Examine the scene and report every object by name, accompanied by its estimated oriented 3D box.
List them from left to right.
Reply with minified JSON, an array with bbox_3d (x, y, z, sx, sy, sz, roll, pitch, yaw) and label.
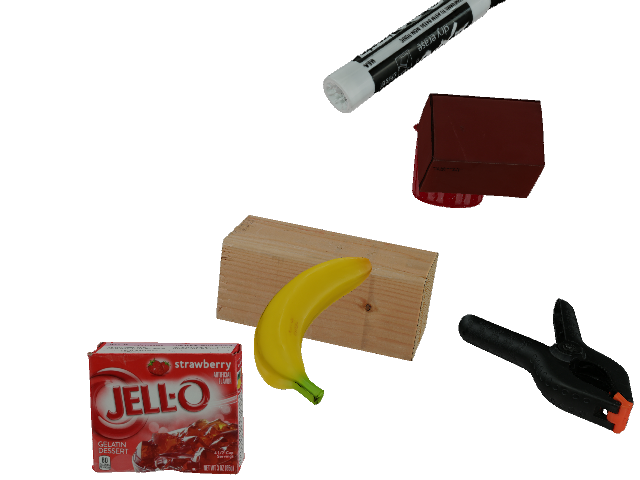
[{"bbox_3d":[-0.091,0.099,0.630,0.089,0.073,0.030,0,8,4],"label":"gelatin box"},{"bbox_3d":[-0.011,0.064,0.859,0.069,0.037,0.197,22,35,2],"label":"banana"},{"bbox_3d":[0.007,0.047,1.095,0.206,0.091,0.090,12,22,11],"label":"wood block"},{"bbox_3d":[0.051,-0.098,0.494,0.121,0.020,0.020,-37,16,-22],"label":"marker"},{"bbox_3d":[0.157,-0.087,1.217,0.117,0.081,0.093,-10,23,-39],"label":"mug"},{"bbox_3d":[0.108,-0.064,0.728,0.078,0.051,0.053,4,-23,-4],"label":"foam brick"},{"bbox_3d":[0.215,0.102,0.927,0.120,0.039,0.172,-18,39,-29],"label":"clamp"}]
